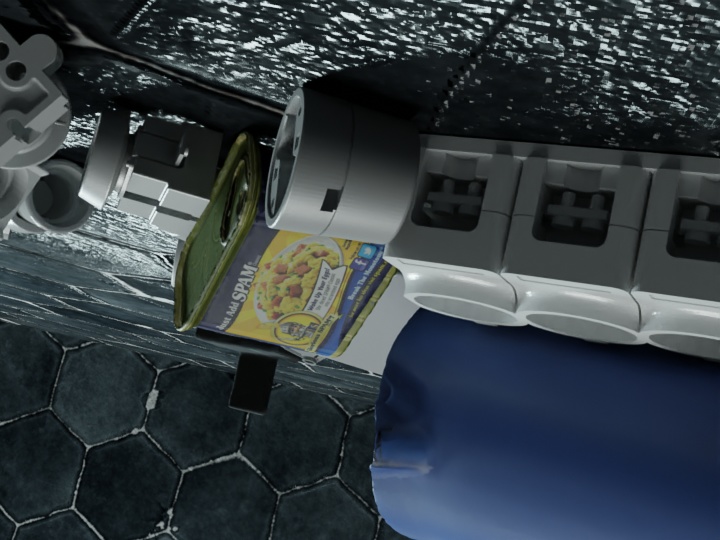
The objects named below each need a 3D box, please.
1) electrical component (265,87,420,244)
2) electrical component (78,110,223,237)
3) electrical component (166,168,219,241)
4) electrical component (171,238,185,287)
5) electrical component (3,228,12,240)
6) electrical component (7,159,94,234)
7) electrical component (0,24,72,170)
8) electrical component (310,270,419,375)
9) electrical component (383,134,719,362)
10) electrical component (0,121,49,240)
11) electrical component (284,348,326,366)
[{"bbox_3d":[-0.007,-0.039,0.418,0.047,0.055,0.055,12,171,-15],"label":"electrical component"},{"bbox_3d":[-0.100,-0.047,0.505,0.055,0.048,0.066,16,153,-17],"label":"electrical component"},{"bbox_3d":[-0.091,-0.038,0.563,0.043,0.043,0.062,3,164,45],"label":"electrical component"},{"bbox_3d":[-0.085,-0.010,0.676,0.057,0.058,0.078,11,170,-6],"label":"electrical component"},{"bbox_3d":[-0.262,-0.044,0.753,0.079,0.044,0.077,16,170,-16],"label":"electrical component"},{"bbox_3d":[-0.195,-0.044,0.659,0.045,0.045,0.055,21,168,-40],"label":"electrical component"},{"bbox_3d":[-0.146,-0.067,0.441,0.048,0.066,0.055,49,176,-3],"label":"electrical component"},{"bbox_3d":[0.022,0.015,0.603,0.100,0.048,0.100,21,138,-34],"label":"electrical component"},{"bbox_3d":[0.096,-0.006,0.440,0.150,0.061,0.089,8,169,26],"label":"electrical component"},{"bbox_3d":[-0.214,-0.063,0.516,0.063,0.078,0.121,33,177,19],"label":"electrical component"},{"bbox_3d":[-0.032,0.017,0.727,0.062,0.061,0.096,28,156,-12],"label":"electrical component"}]
